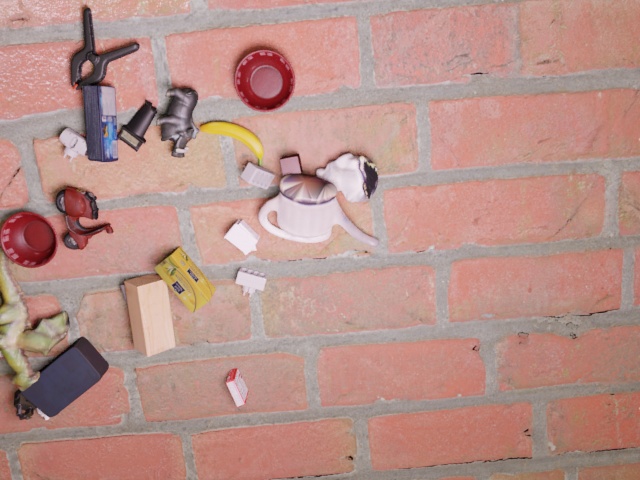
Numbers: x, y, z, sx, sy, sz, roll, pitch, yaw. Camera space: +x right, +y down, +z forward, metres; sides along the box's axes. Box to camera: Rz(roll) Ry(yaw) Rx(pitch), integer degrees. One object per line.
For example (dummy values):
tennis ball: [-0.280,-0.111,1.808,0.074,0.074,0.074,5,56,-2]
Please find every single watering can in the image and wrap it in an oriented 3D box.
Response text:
watering can: [0.004,-0.071,1.409,0.348,0.106,0.219,6,136,-1]

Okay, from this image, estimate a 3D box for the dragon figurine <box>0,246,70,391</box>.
dragon figurine: [-0.843,0.230,1.478,0.242,0.122,0.411,11,88,-11]

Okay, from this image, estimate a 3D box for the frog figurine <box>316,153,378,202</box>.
frog figurine: [0.075,-0.169,1.425,0.159,0.125,0.135,-3,116,37]
